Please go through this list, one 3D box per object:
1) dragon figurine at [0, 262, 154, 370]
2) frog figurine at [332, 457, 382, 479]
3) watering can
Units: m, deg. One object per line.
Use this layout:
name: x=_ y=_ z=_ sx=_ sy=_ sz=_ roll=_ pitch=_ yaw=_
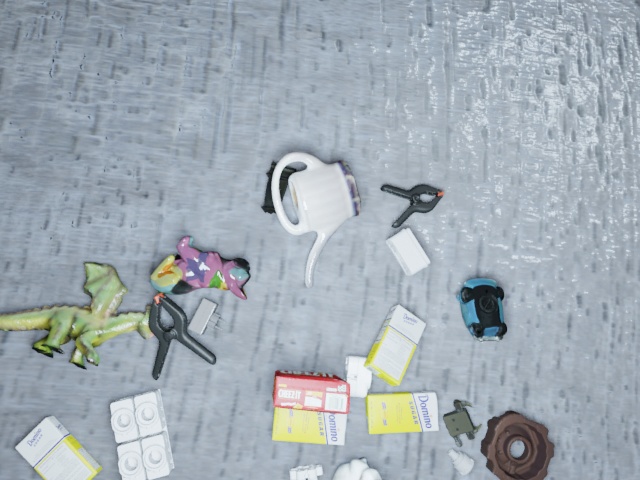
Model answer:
dragon figurine: x=-0.582 y=0.167 z=1.249 sx=0.410 sy=0.120 sz=0.248 roll=23 pitch=62 yaw=-2
frog figurine: x=0.090 y=0.582 z=1.183 sx=0.122 sy=0.158 sz=0.139 roll=11 pitch=80 yaw=-2
watering can: x=0.004 y=-0.067 z=1.334 sx=0.225 sy=0.104 sz=0.346 roll=-18 pitch=96 yaw=-11
